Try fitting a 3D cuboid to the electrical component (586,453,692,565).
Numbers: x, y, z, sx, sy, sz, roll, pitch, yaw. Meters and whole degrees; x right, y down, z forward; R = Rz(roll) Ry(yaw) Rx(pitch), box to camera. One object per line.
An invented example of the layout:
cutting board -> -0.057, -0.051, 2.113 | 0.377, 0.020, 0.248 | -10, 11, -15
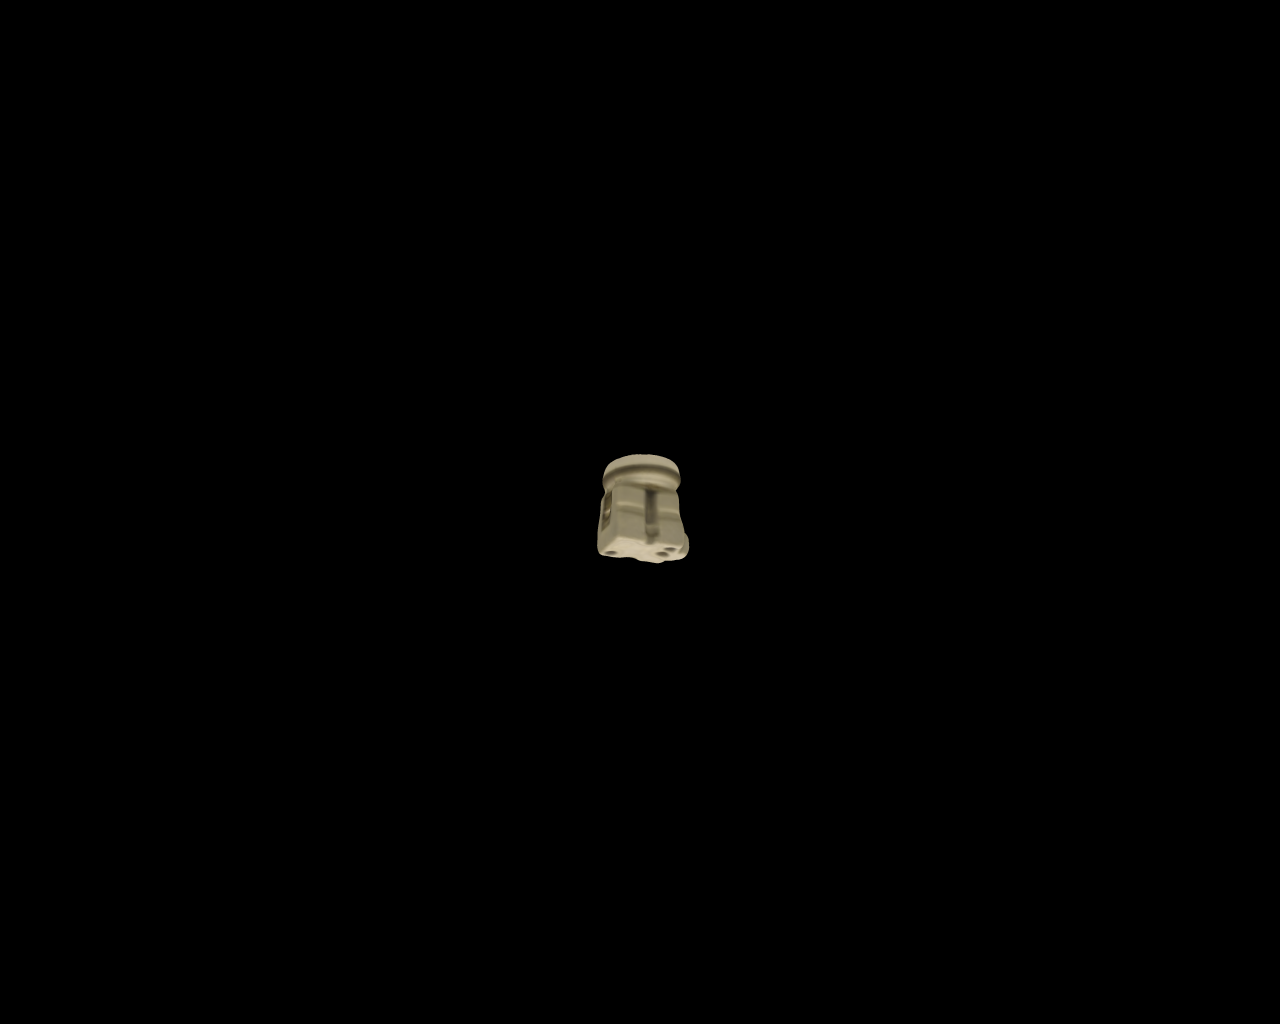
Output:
electrical component -> 0.001, -0.003, 0.650 | 0.066, 0.055, 0.048 | 9, -24, -22
